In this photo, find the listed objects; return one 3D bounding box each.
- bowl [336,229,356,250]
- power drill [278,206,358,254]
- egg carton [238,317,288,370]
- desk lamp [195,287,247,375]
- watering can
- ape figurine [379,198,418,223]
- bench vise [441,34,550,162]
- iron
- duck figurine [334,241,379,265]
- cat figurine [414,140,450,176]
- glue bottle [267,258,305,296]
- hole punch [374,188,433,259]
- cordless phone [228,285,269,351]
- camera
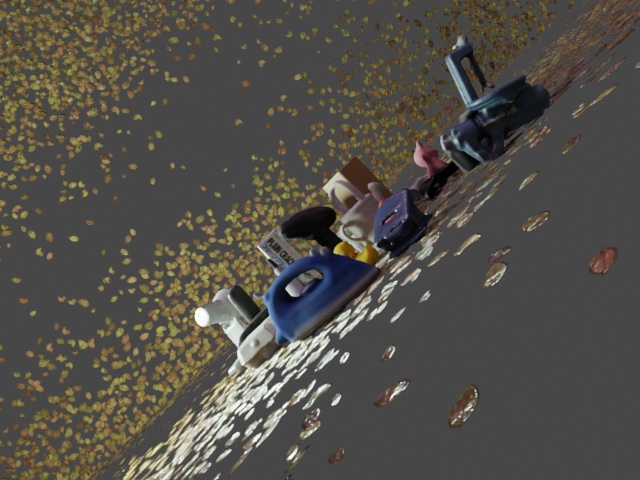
[{"bbox_3d":[0.097,-0.009,1.847,0.167,0.075,0.167,-44,2,3],"label":"bowl"},{"bbox_3d":[0.013,0.005,1.401,0.075,0.208,0.230,-43,3,28],"label":"power drill"},{"bbox_3d":[-0.135,0.248,1.409,0.150,0.069,0.107,-44,2,16],"label":"egg carton"},{"bbox_3d":[-0.263,0.256,1.711,0.118,0.213,0.203,-43,3,25],"label":"desk lamp"},{"bbox_3d":[0.100,-0.070,1.385,0.101,0.194,0.173,-43,3,37],"label":"watering can"},{"bbox_3d":[0.165,-0.053,1.224,0.076,0.092,0.077,-46,3,-31],"label":"ape figurine"},{"bbox_3d":[0.302,-0.272,1.100,0.207,0.220,0.121,-45,3,-8],"label":"bench vise"},{"bbox_3d":[-0.014,0.092,1.157,0.258,0.141,0.119,-44,3,22],"label":"iron"},{"bbox_3d":[0.073,0.038,1.282,0.104,0.086,0.078,-43,3,32],"label":"duck figurine"},{"bbox_3d":[0.298,-0.221,1.575,0.067,0.118,0.128,-44,3,17],"label":"cat figurine"},{"bbox_3d":[-0.059,0.105,1.321,0.037,0.173,0.078,-44,3,4],"label":"glue bottle"},{"bbox_3d":[0.152,-0.034,1.114,0.108,0.091,0.101,-43,3,36],"label":"hole punch"},{"bbox_3d":[-0.200,0.223,1.548,0.094,0.185,0.148,-42,4,42],"label":"cordless phone"},{"bbox_3d":[0.336,-0.228,1.221,0.143,0.101,0.137,-44,2,6],"label":"camera"}]
